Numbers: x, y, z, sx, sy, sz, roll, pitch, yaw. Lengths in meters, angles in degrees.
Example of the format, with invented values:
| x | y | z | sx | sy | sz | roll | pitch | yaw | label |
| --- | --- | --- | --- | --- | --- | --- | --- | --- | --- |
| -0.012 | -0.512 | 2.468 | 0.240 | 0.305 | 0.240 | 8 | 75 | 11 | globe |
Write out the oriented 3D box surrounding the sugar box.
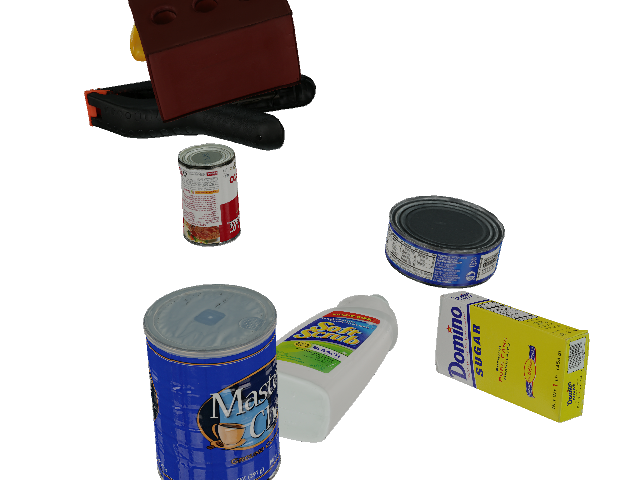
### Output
| x | y | z | sx | sy | sz | roll | pitch | yaw | label |
| --- | --- | --- | --- | --- | --- | --- | --- | --- | --- |
| 0.199 | 0.120 | 1.136 | 0.048 | 0.093 | 0.177 | -9 | 17 | -41 | sugar box |

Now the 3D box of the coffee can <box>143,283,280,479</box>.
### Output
| x | y | z | sx | sy | sz | roll | pitch | yaw | label |
| --- | --- | --- | --- | --- | --- | --- | --- | --- | --- |
| -0.084 | 0.120 | 0.851 | 0.103 | 0.140 | 0.103 | -1 | 26 | 0 | coffee can |

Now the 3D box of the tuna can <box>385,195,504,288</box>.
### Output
| x | y | z | sx | sy | sz | roll | pitch | yaw | label |
| --- | --- | --- | --- | --- | --- | --- | --- | --- | --- |
| 0.091 | 0.001 | 0.792 | 0.086 | 0.034 | 0.086 | 5 | 29 | -3 | tuna can |

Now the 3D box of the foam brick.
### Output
| x | y | z | sx | sy | sz | roll | pitch | yaw | label |
| --- | --- | --- | --- | --- | --- | --- | --- | --- | --- |
| -0.055 | -0.106 | 0.556 | 0.078 | 0.053 | 0.051 | -18 | -34 | -5 | foam brick |

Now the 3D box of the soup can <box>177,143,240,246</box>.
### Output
| x | y | z | sx | sy | sz | roll | pitch | yaw | label |
| --- | --- | --- | --- | --- | --- | --- | --- | --- | --- |
| -0.129 | -0.054 | 1.239 | 0.068 | 0.102 | 0.068 | -1 | 28 | 0 | soup can |

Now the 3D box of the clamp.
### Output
| x | y | z | sx | sy | sz | roll | pitch | yaw | label |
| --- | --- | --- | --- | --- | --- | --- | --- | --- | --- |
| -0.087 | -0.101 | 0.796 | 0.172 | 0.039 | 0.120 | 8 | 21 | 18 | clamp |

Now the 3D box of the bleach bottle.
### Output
| x | y | z | sx | sy | sz | roll | pitch | yaw | label |
| --- | --- | --- | --- | --- | --- | --- | --- | --- | --- |
| 0.009 | 0.110 | 1.063 | 0.103 | 0.068 | 0.250 | 13 | 23 | 18 | bleach bottle |

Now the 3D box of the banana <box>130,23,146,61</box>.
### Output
| x | y | z | sx | sy | sz | roll | pitch | yaw | label |
| --- | --- | --- | --- | --- | --- | --- | --- | --- | --- |
| -0.119 | -0.212 | 1.022 | 0.070 | 0.037 | 0.197 | 45 | 38 | 19 | banana |
